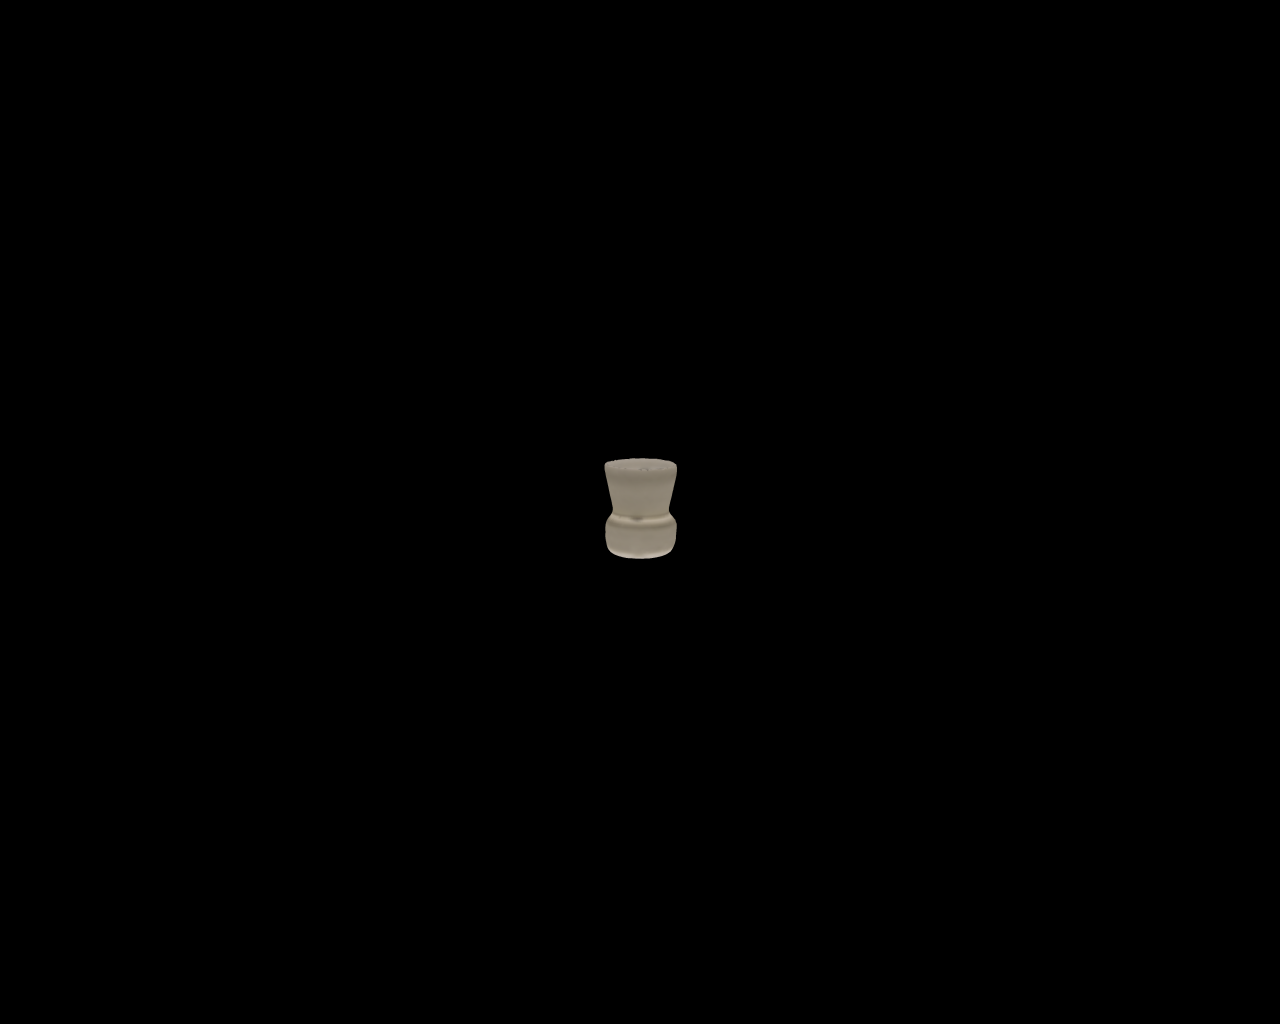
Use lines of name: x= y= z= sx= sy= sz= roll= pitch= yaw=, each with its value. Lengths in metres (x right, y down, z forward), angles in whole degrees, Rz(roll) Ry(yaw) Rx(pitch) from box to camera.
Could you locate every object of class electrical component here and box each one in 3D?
electrical component: x=0.001 y=-0.003 z=0.650 sx=0.045 sy=0.055 sz=0.045 roll=0 pitch=12 yaw=0
